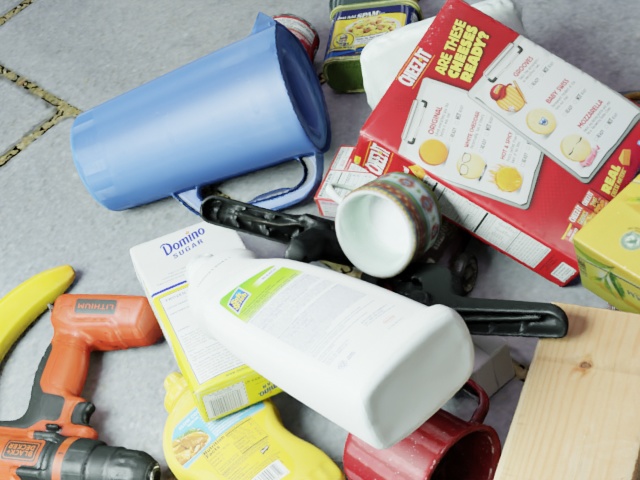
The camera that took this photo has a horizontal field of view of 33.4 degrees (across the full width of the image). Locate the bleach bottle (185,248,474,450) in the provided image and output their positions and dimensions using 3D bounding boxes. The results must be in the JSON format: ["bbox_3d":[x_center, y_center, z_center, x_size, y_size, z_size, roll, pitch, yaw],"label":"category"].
[{"bbox_3d":[-0.014,0.055,0.766,0.102,0.068,0.251,-38,37,-22],"label":"bleach bottle"}]

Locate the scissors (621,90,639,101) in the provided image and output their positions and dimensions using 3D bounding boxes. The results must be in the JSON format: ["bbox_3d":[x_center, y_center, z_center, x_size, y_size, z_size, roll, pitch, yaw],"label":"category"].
[{"bbox_3d":[0.252,-0.128,1.026,0.202,0.016,0.096,21,58,34],"label":"scissors"}]

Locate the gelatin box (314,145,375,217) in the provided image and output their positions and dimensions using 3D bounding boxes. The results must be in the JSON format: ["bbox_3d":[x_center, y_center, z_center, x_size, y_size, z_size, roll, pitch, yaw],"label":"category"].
[{"bbox_3d":[0.048,-0.053,1.019,0.089,0.030,0.073,7,53,25],"label":"gelatin box"}]

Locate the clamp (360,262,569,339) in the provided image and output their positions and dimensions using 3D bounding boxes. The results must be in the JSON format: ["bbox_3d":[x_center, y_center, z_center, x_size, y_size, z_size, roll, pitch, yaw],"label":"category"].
[{"bbox_3d":[0.086,0.058,0.817,0.164,0.036,0.210,-23,24,0],"label":"clamp"}]

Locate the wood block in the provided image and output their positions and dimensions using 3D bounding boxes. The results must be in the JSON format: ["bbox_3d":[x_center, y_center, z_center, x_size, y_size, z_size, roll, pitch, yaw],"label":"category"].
[{"bbox_3d":[0.181,0.155,0.739,0.091,0.090,0.206,7,52,26],"label":"wood block"}]

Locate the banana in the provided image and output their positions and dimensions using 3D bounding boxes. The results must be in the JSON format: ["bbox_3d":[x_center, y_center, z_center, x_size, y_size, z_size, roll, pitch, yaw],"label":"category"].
[{"bbox_3d":[-0.296,0.099,1.001,0.069,0.037,0.197,14,54,7],"label":"banana"}]

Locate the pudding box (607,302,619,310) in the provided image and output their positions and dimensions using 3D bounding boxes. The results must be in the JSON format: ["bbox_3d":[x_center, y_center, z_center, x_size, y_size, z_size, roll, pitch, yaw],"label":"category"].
[{"bbox_3d":[0.284,0.036,0.846,0.114,0.039,0.090,-6,48,15],"label":"pudding box"}]

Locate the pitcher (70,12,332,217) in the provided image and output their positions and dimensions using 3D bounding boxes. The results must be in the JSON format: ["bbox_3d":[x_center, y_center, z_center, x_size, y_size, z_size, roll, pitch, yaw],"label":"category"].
[{"bbox_3d":[-0.116,-0.103,1.054,0.243,0.145,0.149,-18,42,17],"label":"pitcher"}]

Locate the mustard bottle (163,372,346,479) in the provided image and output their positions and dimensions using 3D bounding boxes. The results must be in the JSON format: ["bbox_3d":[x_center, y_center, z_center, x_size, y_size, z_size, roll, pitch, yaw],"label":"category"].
[{"bbox_3d":[-0.069,0.164,0.841,0.096,0.058,0.192,-38,48,-15],"label":"mustard bottle"}]

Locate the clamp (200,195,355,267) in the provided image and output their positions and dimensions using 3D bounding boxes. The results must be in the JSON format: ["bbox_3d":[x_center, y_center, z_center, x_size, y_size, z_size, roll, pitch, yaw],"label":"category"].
[{"bbox_3d":[-0.006,0.001,0.904,0.120,0.171,0.039,39,114,46],"label":"clamp"}]

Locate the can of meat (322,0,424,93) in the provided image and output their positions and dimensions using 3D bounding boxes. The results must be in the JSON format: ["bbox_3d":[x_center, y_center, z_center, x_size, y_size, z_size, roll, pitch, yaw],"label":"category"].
[{"bbox_3d":[0.056,-0.205,1.137,0.102,0.057,0.084,-2,53,19],"label":"can of meat"}]

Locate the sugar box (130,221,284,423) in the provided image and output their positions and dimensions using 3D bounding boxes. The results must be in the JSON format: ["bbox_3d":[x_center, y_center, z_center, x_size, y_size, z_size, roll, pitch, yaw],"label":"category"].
[{"bbox_3d":[-0.085,0.059,0.876,0.093,0.048,0.176,-21,44,-13],"label":"sugar box"}]

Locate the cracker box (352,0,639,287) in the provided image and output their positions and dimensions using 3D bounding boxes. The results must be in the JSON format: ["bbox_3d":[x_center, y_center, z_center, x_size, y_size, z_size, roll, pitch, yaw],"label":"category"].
[{"bbox_3d":[0.159,-0.084,0.911,0.214,0.072,0.164,31,68,6],"label":"cracker box"}]

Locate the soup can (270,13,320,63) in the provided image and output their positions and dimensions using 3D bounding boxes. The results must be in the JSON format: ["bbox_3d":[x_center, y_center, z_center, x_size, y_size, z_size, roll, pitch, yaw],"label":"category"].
[{"bbox_3d":[-0.044,-0.186,1.148,0.069,0.068,0.102,0,49,19],"label":"soup can"}]

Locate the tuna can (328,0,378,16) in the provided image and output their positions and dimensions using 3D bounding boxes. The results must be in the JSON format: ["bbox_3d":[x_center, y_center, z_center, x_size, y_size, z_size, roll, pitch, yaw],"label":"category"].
[{"bbox_3d":[0.054,-0.262,1.172,0.086,0.086,0.033,-2,47,18],"label":"tuna can"}]

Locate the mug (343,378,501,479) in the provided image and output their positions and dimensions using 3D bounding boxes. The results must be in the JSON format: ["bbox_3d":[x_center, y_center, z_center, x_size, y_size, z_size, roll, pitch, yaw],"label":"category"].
[{"bbox_3d":[0.077,0.150,0.777,0.082,0.093,0.117,24,79,41],"label":"mug"}]

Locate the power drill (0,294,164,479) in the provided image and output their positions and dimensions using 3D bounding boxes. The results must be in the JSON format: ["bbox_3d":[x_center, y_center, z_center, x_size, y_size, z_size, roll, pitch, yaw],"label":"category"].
[{"bbox_3d":[-0.197,0.134,0.914,0.185,0.057,0.187,1,49,21],"label":"power drill"}]
